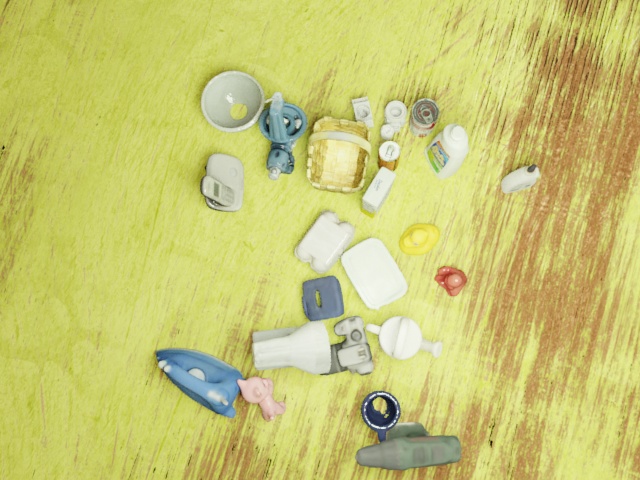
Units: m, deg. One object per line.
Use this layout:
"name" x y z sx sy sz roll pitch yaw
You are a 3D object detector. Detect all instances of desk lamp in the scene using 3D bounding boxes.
"desk lamp" -0.071 0.257 1.332 0.203 0.213 0.118 -8 81 3

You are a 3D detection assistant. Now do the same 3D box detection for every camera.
"camera" 0.052 0.265 1.380 0.137 0.101 0.143 -15 81 2

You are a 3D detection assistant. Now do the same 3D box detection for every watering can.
"watering can" 0.194 0.227 1.329 0.172 0.194 0.101 -5 81 3

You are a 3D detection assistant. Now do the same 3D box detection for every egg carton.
"egg carton" 0.013 0.005 1.436 0.107 0.069 0.150 35 85 8

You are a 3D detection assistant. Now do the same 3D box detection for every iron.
"iron" -0.305 0.331 1.374 0.258 0.141 0.119 25 84 7

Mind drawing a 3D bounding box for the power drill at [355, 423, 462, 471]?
"power drill" 0.194 0.467 1.287 0.229 0.208 0.075 -5 81 3

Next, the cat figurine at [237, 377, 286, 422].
"cat figurine" -0.141 0.376 1.368 0.067 0.118 0.128 -33 81 -1

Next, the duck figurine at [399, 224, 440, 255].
"duck figurine" 0.248 -0.006 1.414 0.104 0.086 0.077 -23 81 0

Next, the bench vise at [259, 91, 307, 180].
"bench vise" -0.088 -0.260 1.406 0.121 0.220 0.207 -9 81 3

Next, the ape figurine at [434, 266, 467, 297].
"ape figurine" 0.322 0.098 1.391 0.076 0.092 0.078 -8 81 3

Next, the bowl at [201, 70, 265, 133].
"bowl" -0.222 -0.352 1.501 0.167 0.075 0.167 -1 82 4

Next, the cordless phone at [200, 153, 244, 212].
"cordless phone" -0.250 -0.152 1.418 0.094 0.185 0.147 -2 81 4

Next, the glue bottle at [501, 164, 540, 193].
"glue bottle" 0.491 -0.154 1.375 0.078 0.173 0.037 -12 81 2

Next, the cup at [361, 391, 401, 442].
"cup" 0.144 0.413 1.355 0.091 0.095 0.118 -4 81 4

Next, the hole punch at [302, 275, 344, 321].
"hole punch" 0.006 0.147 1.405 0.101 0.091 0.109 -11 81 2
